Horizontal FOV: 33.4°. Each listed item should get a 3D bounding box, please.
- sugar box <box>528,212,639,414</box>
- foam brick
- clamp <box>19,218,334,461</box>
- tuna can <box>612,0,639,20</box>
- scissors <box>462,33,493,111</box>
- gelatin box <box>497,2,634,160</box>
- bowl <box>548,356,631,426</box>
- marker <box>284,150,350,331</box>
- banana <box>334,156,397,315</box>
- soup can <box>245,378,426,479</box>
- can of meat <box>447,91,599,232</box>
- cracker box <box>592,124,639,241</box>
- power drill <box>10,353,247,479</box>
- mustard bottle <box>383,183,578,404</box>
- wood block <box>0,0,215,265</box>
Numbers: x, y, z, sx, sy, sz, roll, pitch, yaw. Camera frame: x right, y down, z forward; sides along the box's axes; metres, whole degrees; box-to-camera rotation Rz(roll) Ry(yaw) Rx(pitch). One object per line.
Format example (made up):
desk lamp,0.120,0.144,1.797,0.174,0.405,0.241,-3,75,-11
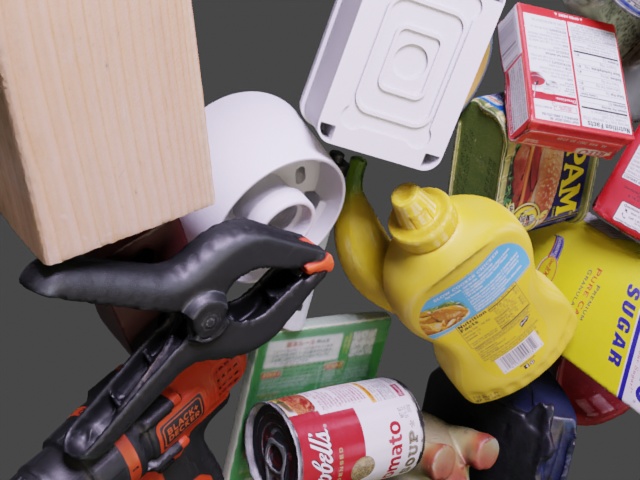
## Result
sugar box,0.205,0.048,0.745,0.048,0.176,0.093,6,113,-40
foam brick,-0.099,0.016,0.581,0.053,0.051,0.078,-31,132,-18
clamp,-0.071,0.029,0.547,0.171,0.039,0.120,-33,137,-24
tuna can,0.202,-0.180,0.661,0.085,0.086,0.034,-2,158,-37
scissors,0.088,-0.165,0.633,0.096,0.016,0.202,-1,117,-36
gelatin box,0.152,-0.098,0.666,0.073,0.089,0.030,7,155,-19
bowl,0.234,0.069,0.867,0.161,0.055,0.162,-19,127,-27
marker,-0.004,0.001,0.667,0.020,0.020,0.121,-2,118,-37
banana,0.064,0.020,0.718,0.069,0.037,0.197,-50,135,3
soup can,0.010,0.132,0.706,0.102,0.069,0.068,-6,121,-33
can of meat,0.136,-0.053,0.715,0.083,0.057,0.102,-15,125,-28
cracker box,0.278,-0.096,0.747,0.214,0.072,0.164,-64,159,11
power drill,-0.106,0.162,0.638,0.184,0.057,0.188,-39,140,-36
mustard bottle,0.093,0.026,0.676,0.096,0.058,0.191,-37,134,4
wood block,-0.114,-0.106,0.465,0.090,0.090,0.206,-22,128,-25
